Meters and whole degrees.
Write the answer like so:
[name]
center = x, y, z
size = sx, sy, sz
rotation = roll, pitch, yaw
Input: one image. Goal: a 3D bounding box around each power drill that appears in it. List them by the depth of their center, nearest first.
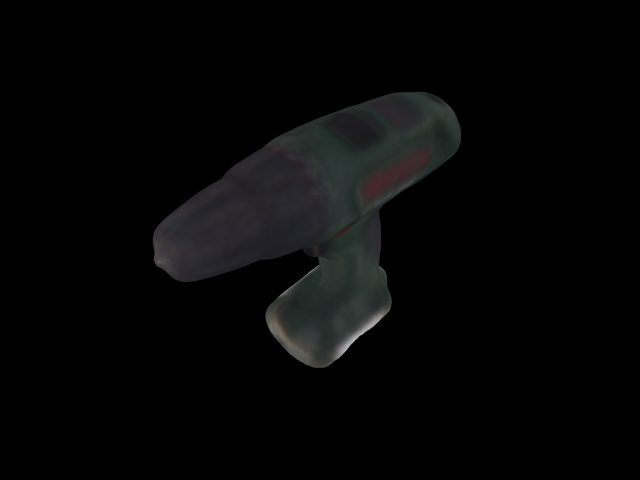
[power drill]
center = 0.004, 0.001, 0.400
size = 0.075, 0.208, 0.230
rotation = 39, 63, 25
